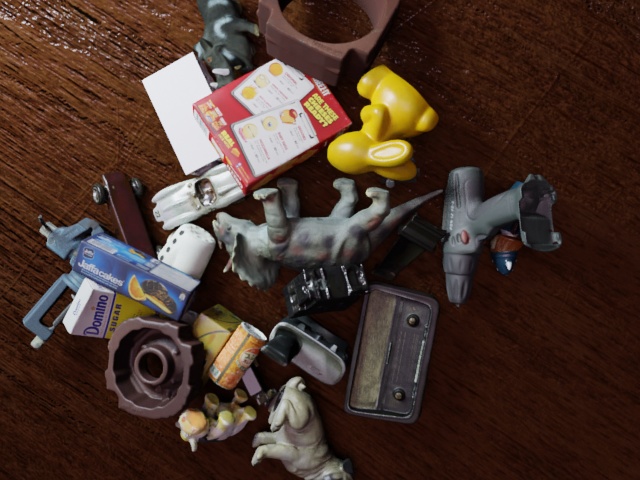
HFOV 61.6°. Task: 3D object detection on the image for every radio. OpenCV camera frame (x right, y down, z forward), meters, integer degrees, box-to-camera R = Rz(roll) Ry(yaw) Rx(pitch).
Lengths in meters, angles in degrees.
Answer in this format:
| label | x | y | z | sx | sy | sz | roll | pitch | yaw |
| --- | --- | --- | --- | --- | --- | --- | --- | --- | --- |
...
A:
| label | x | y | z | sx | sy | sz | roll | pitch | yaw |
| --- | --- | --- | --- | --- | --- | --- | --- | --- | --- |
| radio | 0.126 | 0.193 | 0.929 | 0.131 | 0.073 | 0.229 | 10 | 95 | 8 |

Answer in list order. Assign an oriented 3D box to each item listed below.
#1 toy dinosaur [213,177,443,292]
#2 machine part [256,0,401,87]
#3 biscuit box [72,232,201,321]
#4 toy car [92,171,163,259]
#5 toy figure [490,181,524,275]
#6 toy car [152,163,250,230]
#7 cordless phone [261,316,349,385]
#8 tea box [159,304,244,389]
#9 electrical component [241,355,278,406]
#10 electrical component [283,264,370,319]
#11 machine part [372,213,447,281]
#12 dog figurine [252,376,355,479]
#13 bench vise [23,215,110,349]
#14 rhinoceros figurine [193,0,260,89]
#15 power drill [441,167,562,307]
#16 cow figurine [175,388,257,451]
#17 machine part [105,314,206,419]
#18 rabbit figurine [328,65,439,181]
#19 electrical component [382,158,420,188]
| label | x | y | z | sx | sy | sz | roll | pitch | yaw |
| --- | --- | --- | --- | --- | --- | --- | --- | --- | --- |
| toy dinosaur | 0.004 | -0.005 | 0.924 | 0.405 | 0.131 | 0.192 | 3 | 113 | 1 |
| machine part | 0.015 | -0.367 | 0.880 | 0.201 | 0.087 | 0.201 | 27 | 72 | 2 |
| biscuit box | -0.309 | 0.060 | 0.910 | 0.203 | 0.059 | 0.062 | 26 | 107 | 0 |
| toy car | -0.353 | -0.027 | 0.990 | 0.053 | 0.089 | 0.202 | -23 | 88 | 49 |
| toy figure | 0.321 | -0.018 | 0.895 | 0.058 | 0.064 | 0.154 | 26 | 103 | 42 |
| toy car | -0.214 | -0.082 | 0.979 | 0.202 | 0.056 | 0.073 | -22 | 90 | 9 |
| cordless phone | -0.024 | 0.194 | 0.898 | 0.147 | 0.184 | 0.088 | 34 | 93 | 6 |
| tea box | -0.217 | 0.207 | 0.974 | 0.068 | 0.098 | 0.169 | 35 | 96 | 6 |
| electrical component | -0.114 | 0.250 | 0.969 | 0.045 | 0.078 | 0.102 | -28 | 79 | -3 |
| electrical component | 0.004 | 0.090 | 0.913 | 0.115 | 0.134 | 0.058 | -4 | 68 | -24 |
| machine part | 0.145 | 0.017 | 0.907 | 0.084 | 0.039 | 0.139 | 25 | 125 | -25 |
| dog figurine | -0.007 | 0.355 | 0.957 | 0.190 | 0.121 | 0.172 | 25 | 100 | -7 |
| bench vise | -0.458 | 0.084 | 0.984 | 0.223 | 0.129 | 0.240 | 40 | 79 | -15 |
| rhinoceros figurine | -0.164 | -0.349 | 0.930 | 0.112 | 0.073 | 0.190 | -10 | 87 | -19 |
| power drill | 0.272 | -0.010 | 0.845 | 0.086 | 0.207 | 0.232 | 1 | 84 | -21 |
| cow figurine | -0.196 | 0.320 | 0.941 | 0.098 | 0.167 | 0.068 | -48 | 62 | 17 |
| machine part | -0.277 | 0.212 | 0.908 | 0.180 | 0.056 | 0.179 | -1 | 88 | 17 |
| rabbit figurine | 0.097 | -0.164 | 0.870 | 0.173 | 0.121 | 0.162 | -39 | 67 | -1 |
| electrical component | 0.136 | -0.114 | 0.906 | 0.063 | 0.094 | 0.021 | 1 | 122 | 10 |
